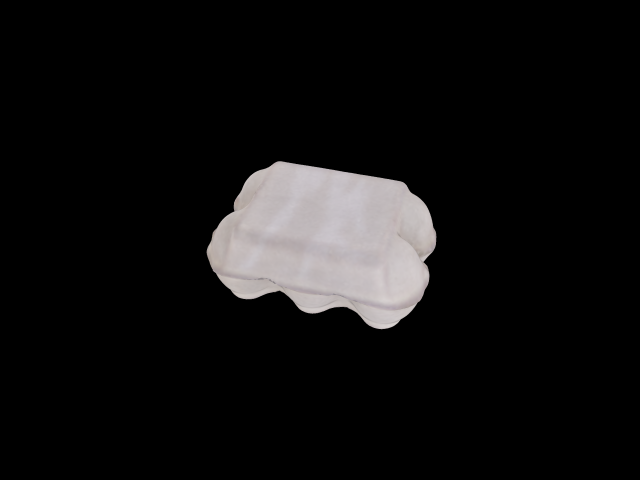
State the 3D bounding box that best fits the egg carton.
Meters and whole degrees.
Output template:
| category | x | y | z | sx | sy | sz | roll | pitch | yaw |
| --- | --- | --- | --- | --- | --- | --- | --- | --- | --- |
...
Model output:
| category | x | y | z | sx | sy | sz | roll | pitch | yaw |
| --- | --- | --- | --- | --- | --- | --- | --- | --- | --- |
| egg carton | 0.004 | 0.001 | 0.400 | 0.150 | 0.069 | 0.107 | 10 | 43 | 11 |
